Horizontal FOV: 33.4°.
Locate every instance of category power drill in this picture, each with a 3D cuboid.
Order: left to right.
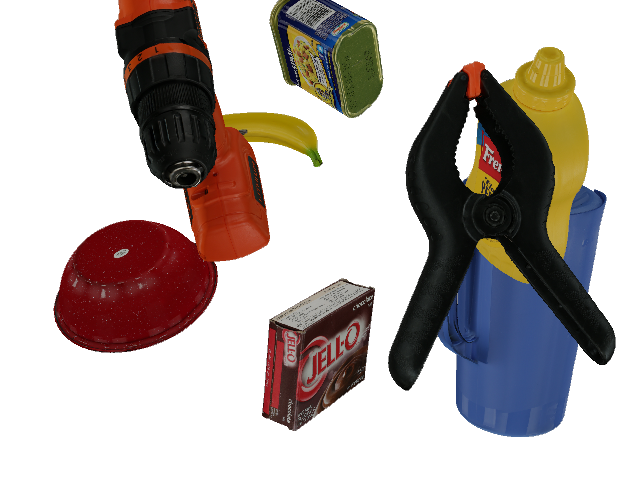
[{"bbox_3d":[-0.079,-0.067,0.691,0.057,0.184,0.187,-13,-36,1],"label":"power drill"}]

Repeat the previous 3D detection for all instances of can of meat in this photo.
[{"bbox_3d":[0.008,-0.171,0.972,0.057,0.102,0.084,-40,55,-20],"label":"can of meat"}]

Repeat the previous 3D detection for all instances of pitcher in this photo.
[{"bbox_3d":[0.182,0.062,1.017,0.149,0.243,0.145,5,21,9],"label":"pitcher"}]

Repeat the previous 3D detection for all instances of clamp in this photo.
[{"bbox_3d":[0.078,-0.004,0.559,0.120,0.171,0.039,-15,-5,-14],"label":"clamp"}]

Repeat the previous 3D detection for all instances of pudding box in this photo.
[{"bbox_3d":[-0.001,0.091,0.877,0.039,0.090,0.113,18,26,26],"label":"pudding box"}]

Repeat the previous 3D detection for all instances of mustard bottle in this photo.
[{"bbox_3d":[0.152,-0.061,0.779,0.058,0.096,0.192,-20,-37,-18],"label":"mustard bottle"}]

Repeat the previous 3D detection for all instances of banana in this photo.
[{"bbox_3d":[-0.086,-0.131,1.318,0.198,0.037,0.069,6,40,15],"label":"banana"}]

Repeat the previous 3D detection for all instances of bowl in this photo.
[{"bbox_3d":[-0.182,0.030,1.010,0.162,0.055,0.162,-7,41,6],"label":"bowl"}]
